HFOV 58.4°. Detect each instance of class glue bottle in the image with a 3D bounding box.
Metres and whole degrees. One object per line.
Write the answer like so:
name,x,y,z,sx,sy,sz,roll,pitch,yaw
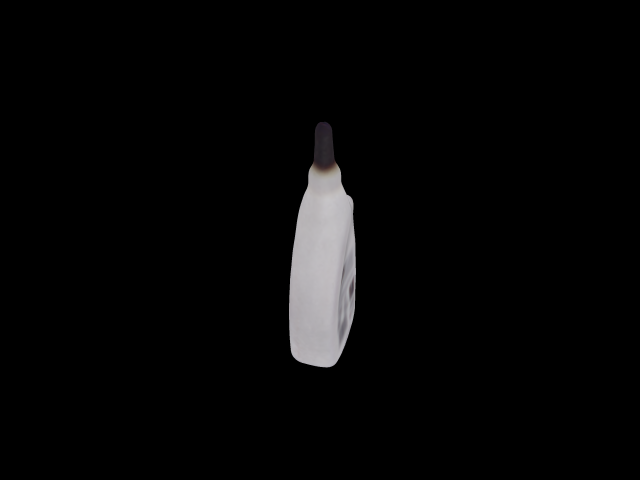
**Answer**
glue bottle,0.004,0.001,0.400,0.037,0.173,0.078,8,32,14
